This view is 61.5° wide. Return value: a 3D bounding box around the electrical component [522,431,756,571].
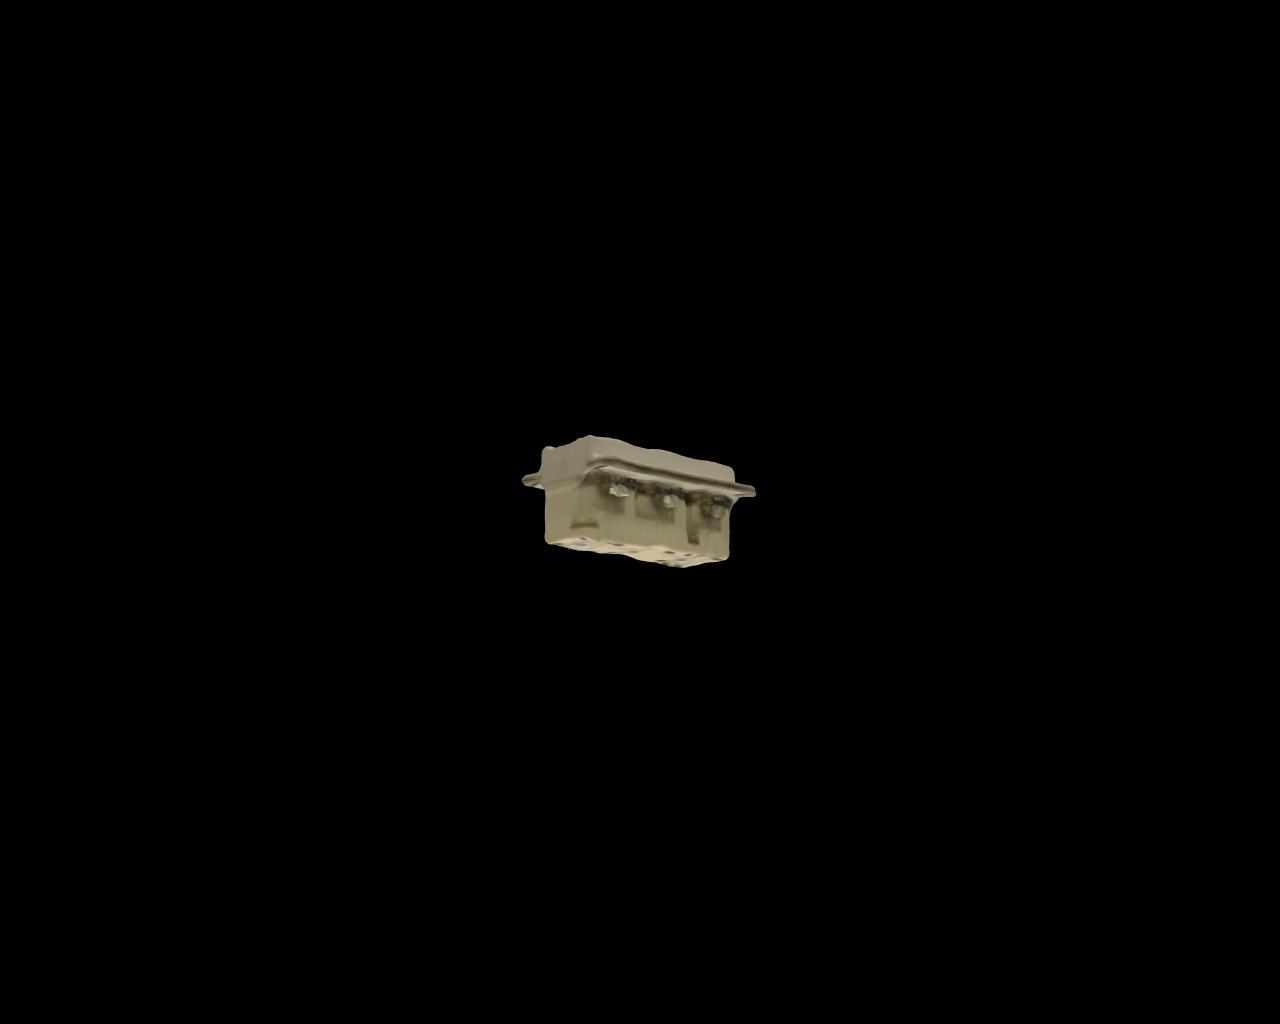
[{"bbox_3d":[0.001,-0.003,0.650,0.121,0.063,0.078,11,-16,-42],"label":"electrical component"}]
